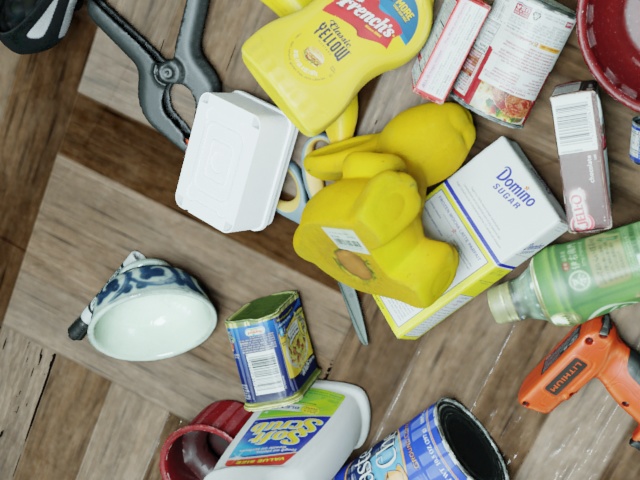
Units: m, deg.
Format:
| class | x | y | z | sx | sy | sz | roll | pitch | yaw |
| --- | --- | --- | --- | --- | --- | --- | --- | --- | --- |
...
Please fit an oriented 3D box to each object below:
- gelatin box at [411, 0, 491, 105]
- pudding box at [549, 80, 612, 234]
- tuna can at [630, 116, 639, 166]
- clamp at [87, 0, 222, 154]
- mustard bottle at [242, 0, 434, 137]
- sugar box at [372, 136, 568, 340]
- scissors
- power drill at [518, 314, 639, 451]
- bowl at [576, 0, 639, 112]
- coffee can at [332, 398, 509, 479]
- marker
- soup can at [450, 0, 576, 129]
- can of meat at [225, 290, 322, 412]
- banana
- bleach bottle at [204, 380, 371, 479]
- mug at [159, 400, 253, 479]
| class | x | y | z | sx | sy | sz | roll | pitch | yaw |
| --- | --- | --- | --- | --- | --- | --- | --- | --- | --- |
| gelatin box | 0.107 | -0.163 | 0.882 | 0.030 | 0.073 | 0.089 | 23 | 110 | -6 |
| pudding box | 0.214 | -0.069 | 0.869 | 0.039 | 0.090 | 0.113 | -5 | 102 | 15 |
| tuna can | 0.290 | -0.078 | 0.846 | 0.086 | 0.086 | 0.034 | 4 | 107 | 15 |
| clamp | -0.145 | -0.159 | 0.976 | 0.120 | 0.039 | 0.171 | -2 | 104 | 18 |
| mustard bottle | 0.035 | -0.179 | 0.885 | 0.191 | 0.058 | 0.096 | -39 | 87 | -5 |
| sugar box | 0.120 | 0.001 | 0.924 | 0.176 | 0.048 | 0.093 | -37 | 67 | 20 |
| scissors | -0.007 | 0.001 | 0.991 | 0.096 | 0.016 | 0.202 | 1 | 104 | 18 |
| power drill | 0.270 | 0.168 | 0.936 | 0.187 | 0.057 | 0.185 | 38 | 113 | 2 |
| bowl | 0.285 | -0.178 | 0.837 | 0.162 | 0.055 | 0.162 | 4 | 106 | 15 |
| coffee can | 0.087 | 0.225 | 0.977 | 0.140 | 0.102 | 0.103 | -39 | 91 | 21 |
| marker | -0.214 | 0.058 | 1.065 | 0.020 | 0.020 | 0.121 | 44 | 111 | 1 |
| soup can | 0.159 | -0.151 | 0.874 | 0.068 | 0.068 | 0.102 | 27 | 110 | 8 |
| can of meat | -0.043 | 0.100 | 0.983 | 0.057 | 0.102 | 0.084 | -11 | 99 | 16 |
| banana | -0.015 | -0.175 | 0.936 | 0.070 | 0.037 | 0.198 | -36 | 93 | 26 |
| bleach bottle | -0.032 | 0.197 | 0.925 | 0.103 | 0.250 | 0.068 | 4 | 106 | 15 |
| mug | -0.089 | 0.215 | 1.037 | 0.117 | 0.081 | 0.093 | 42 | 111 | 2 |
